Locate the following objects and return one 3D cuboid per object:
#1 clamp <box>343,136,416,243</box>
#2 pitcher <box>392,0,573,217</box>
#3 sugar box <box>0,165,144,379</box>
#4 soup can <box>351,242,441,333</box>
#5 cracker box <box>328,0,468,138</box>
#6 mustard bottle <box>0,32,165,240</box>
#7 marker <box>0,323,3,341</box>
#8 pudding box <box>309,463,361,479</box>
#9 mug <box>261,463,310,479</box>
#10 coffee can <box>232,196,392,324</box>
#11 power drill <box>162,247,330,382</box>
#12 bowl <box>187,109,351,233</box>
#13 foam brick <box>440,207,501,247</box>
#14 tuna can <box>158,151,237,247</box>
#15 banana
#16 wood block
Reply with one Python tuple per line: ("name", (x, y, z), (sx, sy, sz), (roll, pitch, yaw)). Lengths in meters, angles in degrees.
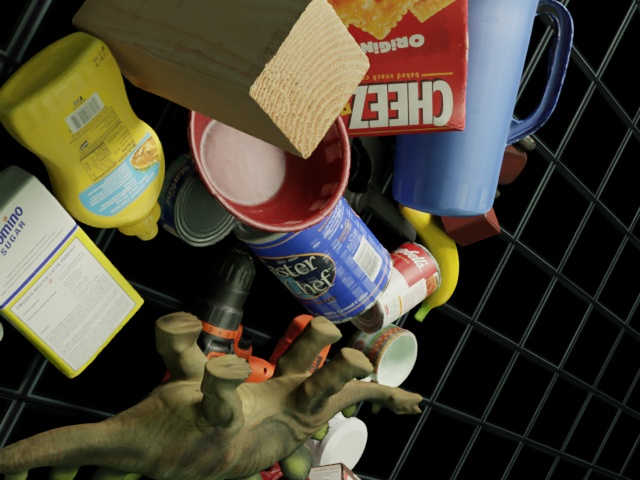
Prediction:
("clamp", (0.044, -0.047, 1.145), (0.164, 0.036, 0.210), (-26, 128, -36))
("pitcher", (0.153, -0.150, 1.103), (0.144, 0.149, 0.243), (-8, 110, -44))
("sugar box", (-0.226, 0.029, 0.870), (0.093, 0.048, 0.176), (-50, 137, -18))
("soup can", (0.080, 0.054, 1.223), (0.102, 0.069, 0.068), (-31, 132, -34))
("cracker box", (0.049, -0.200, 0.963), (0.072, 0.164, 0.214), (-90, 177, -57))
("mustard bottle", (-0.177, -0.067, 0.861), (0.096, 0.058, 0.191), (-47, 139, -20))
("marker", (-0.304, 0.077, 0.828), (0.120, 0.020, 0.020), (-4, 113, -48))
("pudding box", (-0.007, 0.295, 1.228), (0.090, 0.114, 0.039), (50, 31, -50))
("mug", (-0.070, 0.260, 1.154), (0.093, 0.082, 0.117), (-20, 125, -42))
("coffee can", (-0.007, 0.001, 1.040), (0.102, 0.103, 0.140), (-52, 129, -15))
("power drill", (-0.070, 0.104, 1.087), (0.187, 0.057, 0.184), (16, 102, -49))
("bowl", (-0.054, -0.079, 0.938), (0.161, 0.055, 0.162), (9, 74, -31))
("foam brick", (0.173, -0.031, 1.252), (0.053, 0.051, 0.078), (-21, 161, 16))
("tuna can", (-0.109, -0.039, 0.975), (0.085, 0.034, 0.086), (-26, 129, -38))
("banana", (0.136, 0.016, 1.290), (0.069, 0.037, 0.198), (-39, 136, -28))
("wood block", (-0.077, -0.149, 0.807), (0.090, 0.206, 0.090), (-57, 142, -9))
